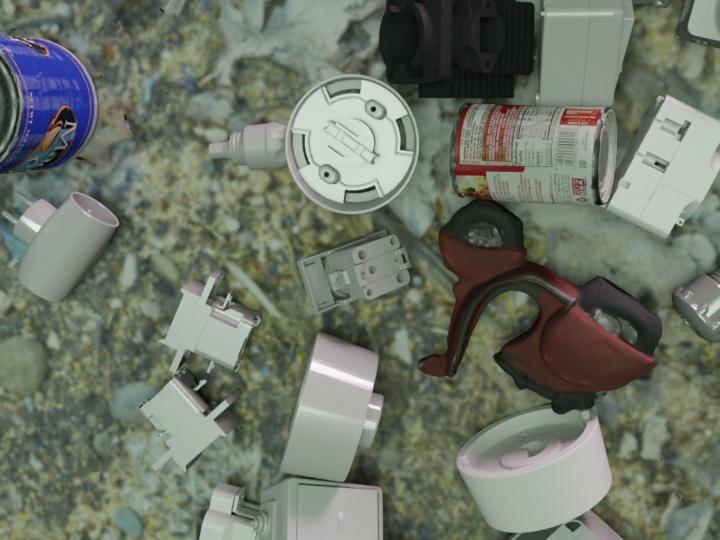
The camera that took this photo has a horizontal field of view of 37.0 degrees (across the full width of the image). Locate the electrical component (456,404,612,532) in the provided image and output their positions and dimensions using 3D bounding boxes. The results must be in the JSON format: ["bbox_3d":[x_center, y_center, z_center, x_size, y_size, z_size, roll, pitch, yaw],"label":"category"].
[{"bbox_3d":[0.131,0.150,0.788,0.108,0.108,0.060,-20,102,9],"label":"electrical component"}]

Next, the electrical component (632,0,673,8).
[{"bbox_3d":[0.191,-0.208,0.758,0.062,0.048,0.048,0,99,14],"label":"electrical component"}]

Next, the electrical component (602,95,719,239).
[{"bbox_3d":[0.220,-0.072,0.771,0.056,0.050,0.089,27,100,2],"label":"electrical component"}]

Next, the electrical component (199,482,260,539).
[{"bbox_3d":[-0.092,0.213,0.846,0.057,0.058,0.078,13,100,7],"label":"electrical component"}]

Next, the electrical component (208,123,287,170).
[{"bbox_3d":[-0.083,-0.092,0.810,0.061,0.035,0.035,-4,98,9],"label":"electrical component"}]

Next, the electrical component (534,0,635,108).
[{"bbox_3d":[0.154,-0.156,0.747,0.061,0.061,0.096,1,137,6],"label":"electrical component"}]

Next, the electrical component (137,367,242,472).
[{"bbox_3d":[-0.136,0.115,0.844,0.081,0.042,0.063,-42,88,10],"label":"electrical component"}]

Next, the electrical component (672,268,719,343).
[{"bbox_3d":[0.263,0.019,0.783,0.062,0.048,0.048,-42,92,4],"label":"electrical component"}]

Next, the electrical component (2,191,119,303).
[{"bbox_3d":[-0.240,-0.028,0.833,0.079,0.044,0.077,38,101,0],"label":"electrical component"}]

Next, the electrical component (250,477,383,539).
[{"bbox_3d":[-0.033,0.192,0.805,0.096,0.061,0.061,11,64,-25],"label":"electrical component"}]

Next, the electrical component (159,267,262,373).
[{"bbox_3d":[-0.113,0.043,0.831,0.064,0.042,0.081,24,101,-1],"label":"electrical component"}]

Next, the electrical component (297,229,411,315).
[{"bbox_3d":[0.000,0.000,0.793,0.081,0.064,0.042,-22,99,-33],"label":"electrical component"}]

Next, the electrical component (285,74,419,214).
[{"bbox_3d":[-0.005,-0.093,0.786,0.099,0.064,0.099,1,99,6],"label":"electrical component"}]

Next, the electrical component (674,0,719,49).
[{"bbox_3d":[0.284,-0.224,0.735,0.089,0.061,0.150,14,100,4],"label":"electrical component"}]

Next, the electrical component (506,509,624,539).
[{"bbox_3d":[0.145,0.234,0.818,0.078,0.057,0.113,42,101,-7],"label":"electrical component"}]

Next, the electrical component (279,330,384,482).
[{"bbox_3d":[-0.016,0.105,0.798,0.060,0.108,0.108,16,100,-2],"label":"electrical component"}]
